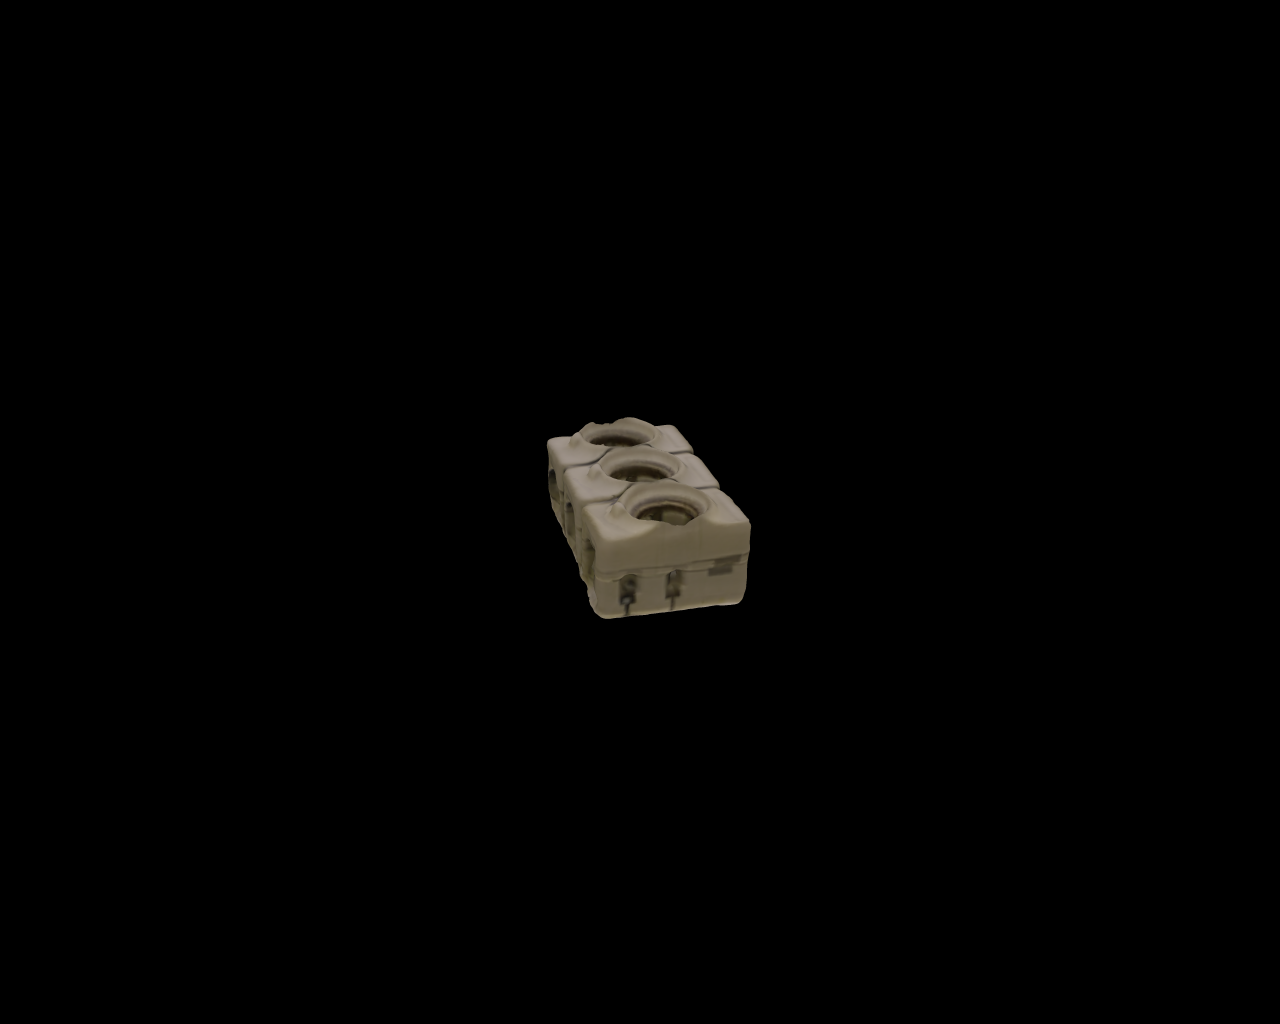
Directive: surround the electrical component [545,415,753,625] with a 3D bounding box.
[{"bbox_3d":[0.001,-0.003,0.650,0.089,0.061,0.150,-7,27,-14],"label":"electrical component"}]
